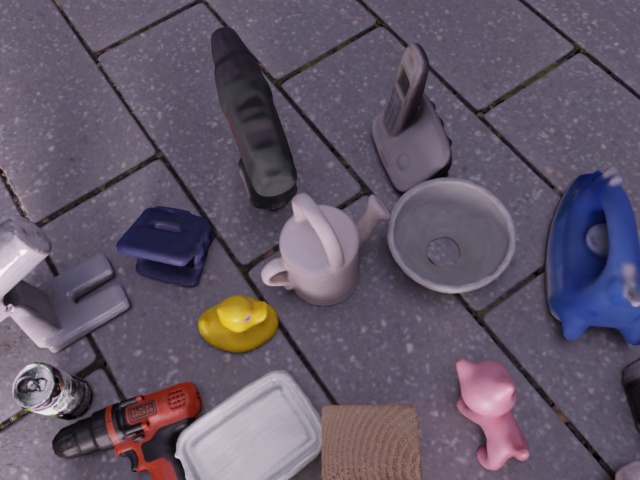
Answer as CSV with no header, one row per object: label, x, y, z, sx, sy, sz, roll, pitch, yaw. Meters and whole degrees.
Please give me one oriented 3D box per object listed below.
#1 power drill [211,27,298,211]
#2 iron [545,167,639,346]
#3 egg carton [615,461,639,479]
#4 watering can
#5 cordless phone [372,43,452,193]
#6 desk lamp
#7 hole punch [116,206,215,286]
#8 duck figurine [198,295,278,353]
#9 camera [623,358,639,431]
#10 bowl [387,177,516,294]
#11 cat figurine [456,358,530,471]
power drill,-0.088,-0.142,0.785,0.075,0.208,0.229,-20,66,-6
iron,0.364,-0.004,0.733,0.118,0.141,0.258,4,66,5
egg carton,0.359,0.328,0.620,0.107,0.069,0.150,-29,67,-10
watering can,0.005,0.001,0.722,0.100,0.194,0.173,35,72,18
cordless phone,0.132,-0.166,0.796,0.094,0.185,0.147,-19,66,-5
desk lamp,-0.378,0.062,0.705,0.203,0.214,0.117,-32,67,-11
hole punch,-0.211,-0.001,0.792,0.108,0.091,0.101,11,67,8
duck figurine,-0.110,0.100,0.743,0.104,0.086,0.077,-6,65,1
camera,0.448,0.196,0.658,0.137,0.101,0.143,-9,65,0
bowl,0.173,0.003,0.777,0.167,0.075,0.167,-1,65,3
cat figurine,0.204,0.195,0.663,0.067,0.118,0.127,-20,66,-6
